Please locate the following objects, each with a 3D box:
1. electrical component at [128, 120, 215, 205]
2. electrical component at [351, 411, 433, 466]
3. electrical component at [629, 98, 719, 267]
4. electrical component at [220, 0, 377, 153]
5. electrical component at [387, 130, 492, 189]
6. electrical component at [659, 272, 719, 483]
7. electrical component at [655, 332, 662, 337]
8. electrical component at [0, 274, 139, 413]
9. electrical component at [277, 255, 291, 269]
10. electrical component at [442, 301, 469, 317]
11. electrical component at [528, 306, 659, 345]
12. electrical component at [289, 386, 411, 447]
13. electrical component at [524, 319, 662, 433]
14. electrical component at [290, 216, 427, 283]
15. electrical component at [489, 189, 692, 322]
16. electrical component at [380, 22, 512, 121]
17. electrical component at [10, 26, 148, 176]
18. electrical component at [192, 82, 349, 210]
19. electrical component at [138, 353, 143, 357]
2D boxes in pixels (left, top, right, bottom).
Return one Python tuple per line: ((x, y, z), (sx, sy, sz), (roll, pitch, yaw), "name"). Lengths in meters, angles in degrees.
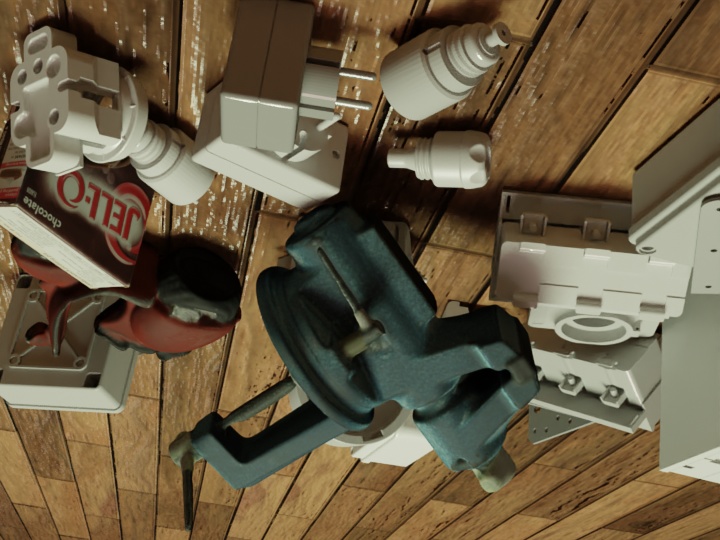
((-0.125, -0.072, 0.679), (0.040, 0.040, 0.078), (-7, 151, 29), "electrical component")
((0.035, 0.139, 1.037), (0.057, 0.078, 0.113), (11, 155, -15), "electrical component")
((0.230, -0.043, 0.622), (0.109, 0.056, 0.108), (14, 154, -13), "electrical component")
((-0.030, -0.100, 0.565), (0.077, 0.065, 0.047), (9, 155, -3), "electrical component")
((0.047, -0.067, 0.650), (0.061, 0.035, 0.035), (3, 155, 16), "electrical component")
((0.254, 0.060, 0.722), (0.062, 0.150, 0.089), (15, 154, -12), "electrical component")
((0.230, 0.066, 0.875), (0.046, 0.040, 0.040), (14, 155, -28), "electrical component")
((-0.247, 0.062, 0.919), (0.109, 0.108, 0.056), (1, 151, 14), "electrical component")
((-0.040, 0.021, 0.833), (0.066, 0.055, 0.048), (28, 148, -36), "electrical component")
((0.087, 0.080, 0.882), (0.050, 0.089, 0.055), (9, 155, -2), "electrical component")
((0.168, 0.018, 0.769), (0.089, 0.055, 0.050), (5, 155, 6), "electrical component")
((-0.011, 0.104, 0.948), (0.108, 0.108, 0.060), (14, 160, -13), "electrical component")
((0.178, 0.073, 0.829), (0.121, 0.079, 0.063), (12, 138, 50), "electrical component")
((0.000, 0.000, 0.772), (0.096, 0.061, 0.061), (4, 154, 8), "electrical component")
((0.149, -0.005, 0.703), (0.121, 0.063, 0.078), (6, 114, 4), "electrical component")
((0.045, -0.107, 0.559), (0.040, 0.040, 0.078), (26, 149, -34), "electrical component")
((-0.160, -0.093, 0.615), (0.058, 0.078, 0.057), (-12, 167, 37), "electrical component")
((-0.042, -0.081, 0.630), (0.083, 0.047, 0.076), (23, 152, -30), "electrical component")
((-0.225, 0.061, 0.985), (0.055, 0.045, 0.045), (-12, 149, 34), "electrical component")
